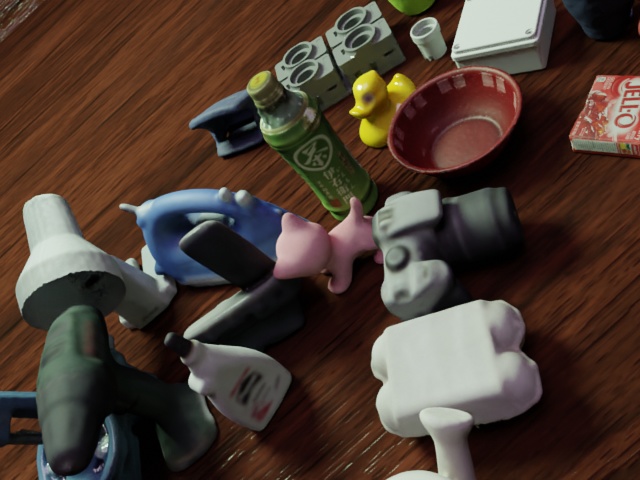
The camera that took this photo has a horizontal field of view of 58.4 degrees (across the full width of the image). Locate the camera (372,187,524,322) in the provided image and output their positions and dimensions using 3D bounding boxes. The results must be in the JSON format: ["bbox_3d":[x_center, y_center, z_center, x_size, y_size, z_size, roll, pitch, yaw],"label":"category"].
[{"bbox_3d":[0.129,0.002,0.575,0.136,0.101,0.143,-18,50,25],"label":"camera"}]

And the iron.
[{"bbox_3d":[-0.136,-0.025,0.754,0.257,0.142,0.118,-10,54,30],"label":"iron"}]

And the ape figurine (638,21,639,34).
[{"bbox_3d":[0.372,-0.239,0.586,0.076,0.092,0.077,-46,44,-2],"label":"ape figurine"}]

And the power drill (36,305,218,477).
[{"bbox_3d":[-0.209,0.173,0.612,0.075,0.209,0.228,-43,44,1],"label":"power drill"}]

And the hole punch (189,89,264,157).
[{"bbox_3d":[-0.147,-0.204,0.931,0.108,0.091,0.101,-15,51,26],"label":"hole punch"}]

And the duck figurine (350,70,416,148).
[{"bbox_3d":[0.079,-0.188,0.761,0.077,0.086,0.105,27,77,44],"label":"duck figurine"}]

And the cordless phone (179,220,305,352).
[{"bbox_3d":[-0.114,0.053,0.650,0.147,0.186,0.094,-36,45,8],"label":"cordless phone"}]

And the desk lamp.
[{"bbox_3d":[-0.304,0.041,0.773,0.118,0.214,0.202,-37,45,8],"label":"desk lamp"}]

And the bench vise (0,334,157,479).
[{"bbox_3d":[-0.286,0.198,0.641,0.121,0.220,0.207,-36,45,8],"label":"bench vise"}]

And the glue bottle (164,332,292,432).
[{"bbox_3d":[-0.098,0.136,0.586,0.037,0.174,0.078,12,67,41],"label":"glue bottle"}]

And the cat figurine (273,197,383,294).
[{"bbox_3d":[0.006,0.002,0.650,0.128,0.118,0.067,-38,45,6],"label":"cat figurine"}]

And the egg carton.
[{"bbox_3d":[0.118,0.118,0.519,0.150,0.070,0.107,-22,48,21],"label":"egg carton"}]

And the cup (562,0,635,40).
[{"bbox_3d":[0.327,-0.270,0.639,0.091,0.095,0.117,-43,44,2],"label":"cup"}]

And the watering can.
[{"bbox_3d":[0.072,0.207,0.397,0.100,0.195,0.173,-19,49,24],"label":"watering can"}]
